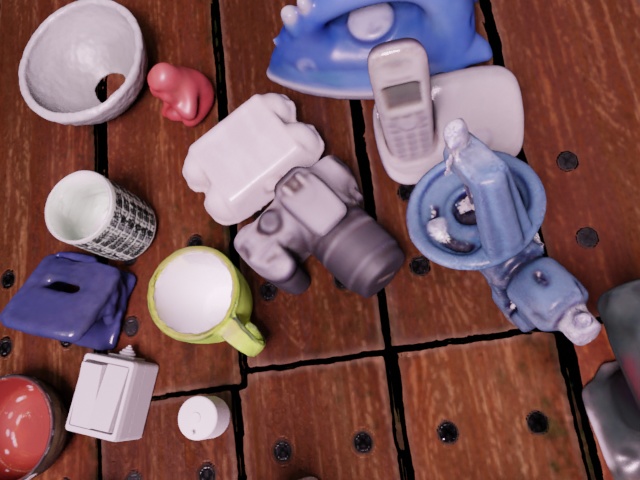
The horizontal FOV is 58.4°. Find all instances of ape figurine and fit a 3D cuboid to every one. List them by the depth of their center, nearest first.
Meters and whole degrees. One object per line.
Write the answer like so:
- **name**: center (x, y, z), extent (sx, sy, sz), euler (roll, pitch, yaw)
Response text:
- **ape figurine**: center (-0.169, -0.176, 0.670), extent (0.076, 0.092, 0.077), euler (-29, 70, 5)

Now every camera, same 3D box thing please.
- **camera**: center (0.005, 0.002, 0.575), extent (0.143, 0.101, 0.136), euler (-46, 70, -2)

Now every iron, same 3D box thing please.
- **iron**: center (0.047, -0.230, 0.607), extent (0.258, 0.142, 0.118), euler (-8, 73, 11)

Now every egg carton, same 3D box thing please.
- **egg carton**: center (-0.074, -0.089, 0.636), extent (0.150, 0.069, 0.107), euler (-39, 70, 1)

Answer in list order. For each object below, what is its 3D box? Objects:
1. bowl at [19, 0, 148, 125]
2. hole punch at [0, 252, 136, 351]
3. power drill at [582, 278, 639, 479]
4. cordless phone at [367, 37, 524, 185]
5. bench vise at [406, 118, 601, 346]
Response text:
- **bowl**: center (-0.280, -0.209, 0.715), extent (0.167, 0.075, 0.167), euler (-3, 74, 13)
- **hole punch**: center (-0.276, 0.063, 0.631), extent (0.108, 0.091, 0.101), euler (9, 77, 16)
- **power drill**: center (0.263, 0.146, 0.417), extent (0.075, 0.209, 0.229), euler (-19, 72, 8)
- **cordless phone**: center (0.118, -0.130, 0.539), extent (0.147, 0.185, 0.094), euler (-14, 72, 10)
- **bench vise**: center (0.161, -0.014, 0.479), extent (0.207, 0.220, 0.121), euler (33, 85, 19)
